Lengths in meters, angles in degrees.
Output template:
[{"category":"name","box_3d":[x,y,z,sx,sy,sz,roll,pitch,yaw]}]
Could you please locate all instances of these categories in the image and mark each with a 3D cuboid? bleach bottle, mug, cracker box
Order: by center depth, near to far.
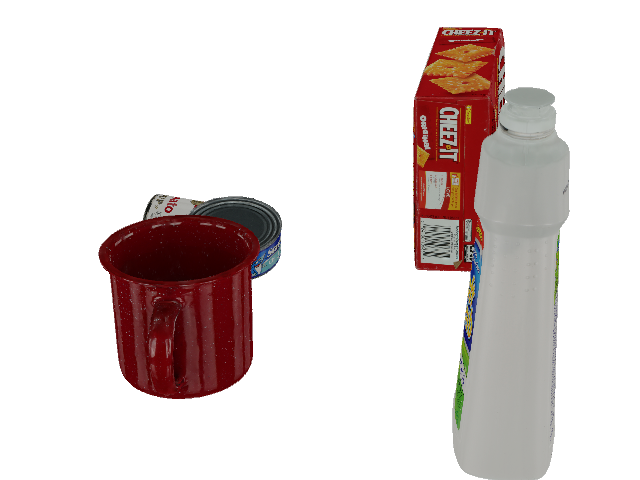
[{"category":"mug","box_3d":[-0.082,0.045,0.624,0.093,0.081,0.117,0,26,1]},{"category":"bleach bottle","box_3d":[0.120,0.025,0.661,0.068,0.251,0.102,3,30,8]},{"category":"cracker box","box_3d":[0.133,-0.091,0.989,0.072,0.164,0.213,3,27,12]}]

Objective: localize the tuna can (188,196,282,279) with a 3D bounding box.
[{"category":"tuna can","box_3d":[-0.077,-0.001,0.941,0.086,0.034,0.086,1,37,-1]}]

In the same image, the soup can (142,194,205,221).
[{"category":"soup can","box_3d":[-0.134,-0.009,1.152,0.102,0.068,0.068,11,2,11]}]
